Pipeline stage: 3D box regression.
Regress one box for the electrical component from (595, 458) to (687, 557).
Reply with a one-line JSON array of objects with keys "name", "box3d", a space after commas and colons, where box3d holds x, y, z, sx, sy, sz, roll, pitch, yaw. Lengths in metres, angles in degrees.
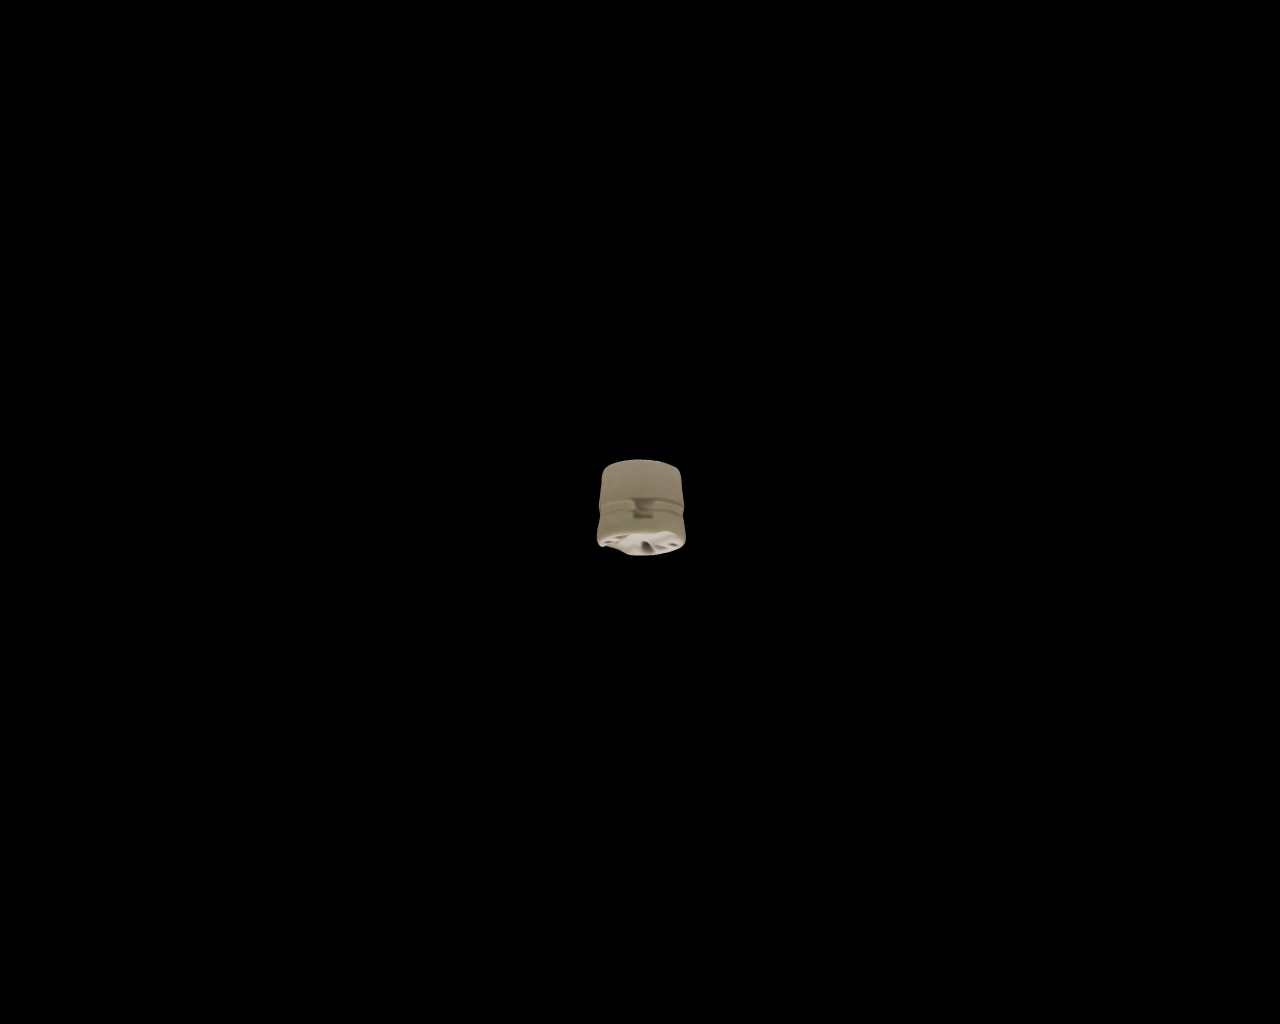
[{"name": "electrical component", "box3d": [0.001, -0.003, 0.650, 0.055, 0.047, 0.055, 0, -18, 0]}]
